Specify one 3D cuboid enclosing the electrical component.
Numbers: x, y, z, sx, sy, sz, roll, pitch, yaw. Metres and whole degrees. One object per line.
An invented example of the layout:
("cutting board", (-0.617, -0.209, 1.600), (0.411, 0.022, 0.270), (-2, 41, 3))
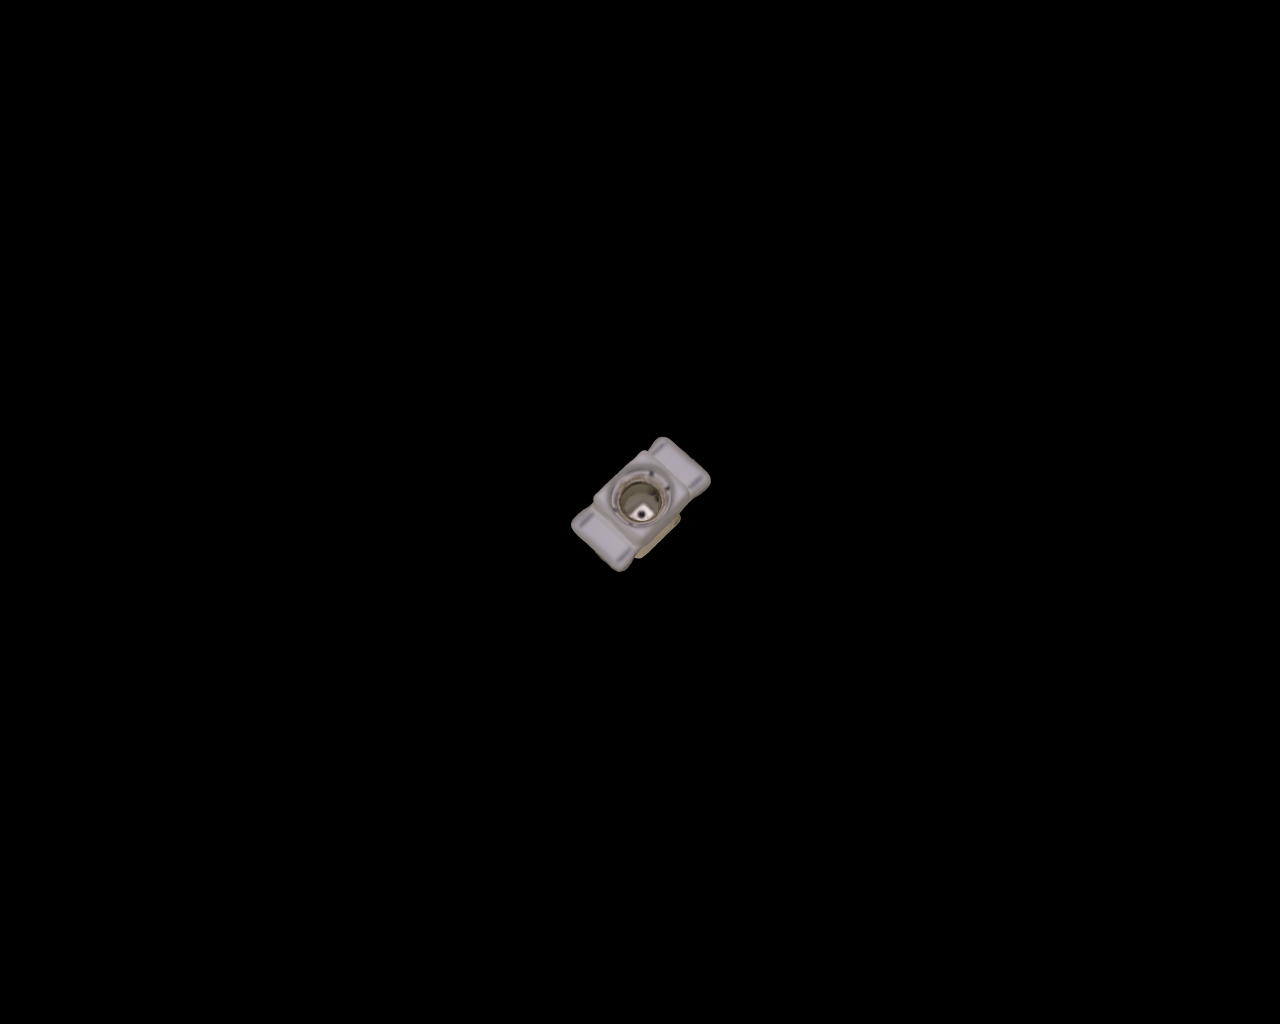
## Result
("electrical component", (0.001, -0.003, 0.650), (0.081, 0.042, 0.063), (-43, -12, -11))
